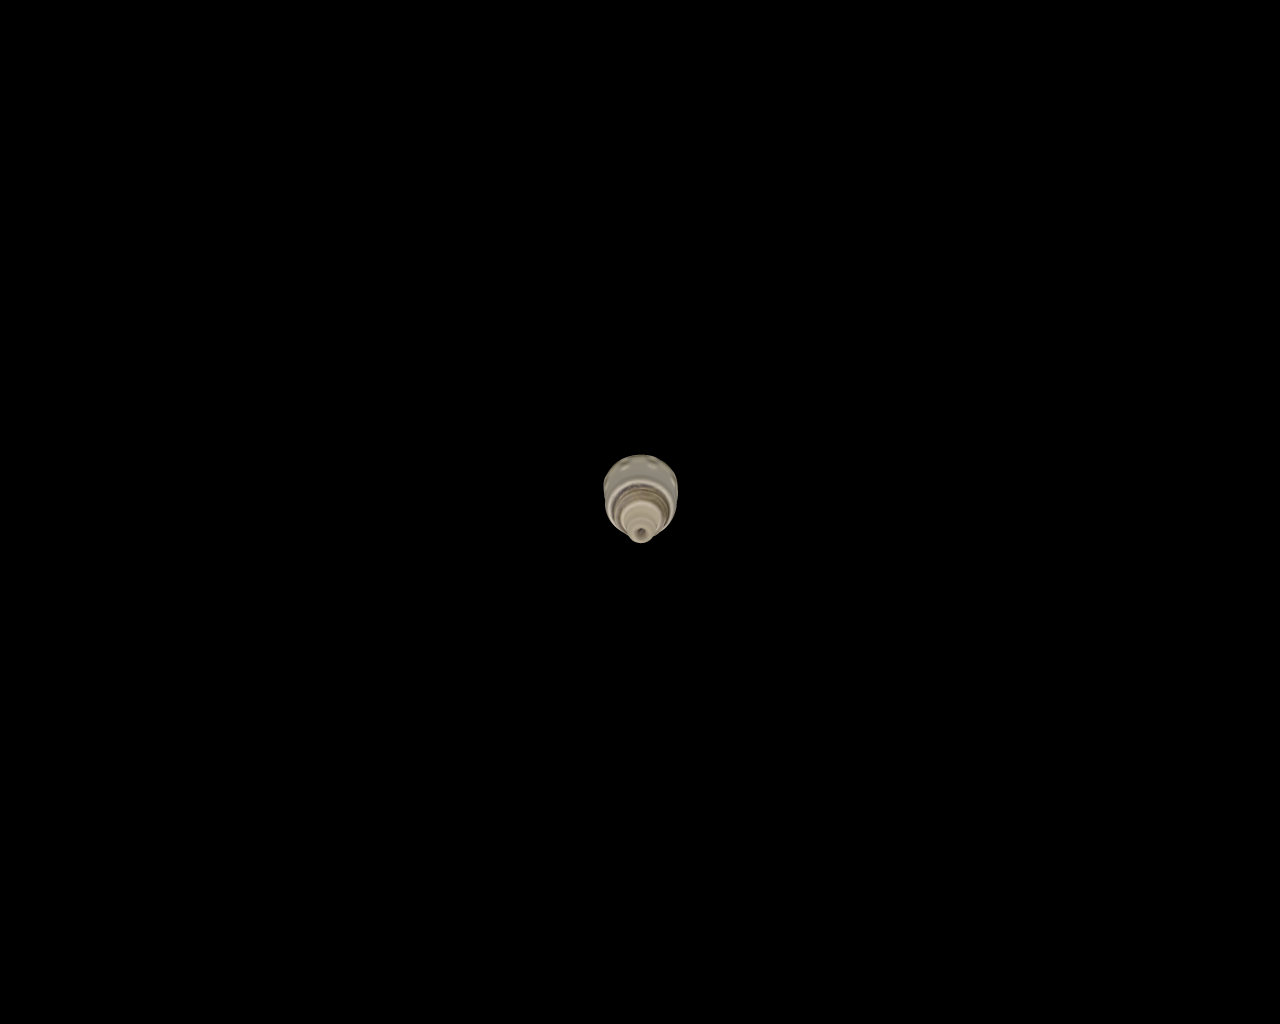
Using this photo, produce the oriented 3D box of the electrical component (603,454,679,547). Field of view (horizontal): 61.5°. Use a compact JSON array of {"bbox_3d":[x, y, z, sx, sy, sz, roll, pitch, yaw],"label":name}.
[{"bbox_3d":[0.001,-0.003,0.650,0.048,0.048,0.062,0,31,0],"label":"electrical component"}]
